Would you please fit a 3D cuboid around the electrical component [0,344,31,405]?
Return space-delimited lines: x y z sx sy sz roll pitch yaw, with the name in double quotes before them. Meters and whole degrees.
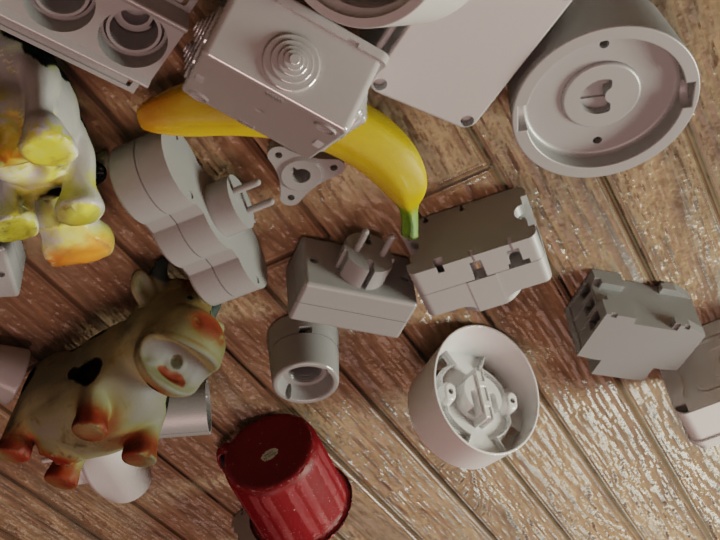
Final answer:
"electrical component" -0.281 0.067 0.786 0.065 0.044 0.044 25 128 -23

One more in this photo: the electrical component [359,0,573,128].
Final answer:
"electrical component" 0.057 -0.143 0.595 0.078 0.057 0.113 19 131 -24

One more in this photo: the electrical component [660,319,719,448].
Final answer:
"electrical component" 0.300 0.083 0.848 0.113 0.078 0.057 -24 131 18

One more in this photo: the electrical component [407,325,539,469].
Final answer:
"electrical component" 0.088 0.101 0.829 0.099 0.099 0.064 17 138 -23

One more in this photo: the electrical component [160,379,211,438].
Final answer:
"electrical component" -0.159 0.110 0.844 0.081 0.043 0.043 -4 136 -3

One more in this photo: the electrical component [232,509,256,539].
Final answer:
"electrical component" -0.070 0.234 0.980 0.056 0.050 0.089 24 129 -28

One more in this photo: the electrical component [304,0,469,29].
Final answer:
"electrical component" 0.008 -0.169 0.519 0.108 0.060 0.108 12 116 28

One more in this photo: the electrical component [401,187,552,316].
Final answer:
"electrical component" 0.081 -0.010 0.743 0.089 0.050 0.055 -18 135 11

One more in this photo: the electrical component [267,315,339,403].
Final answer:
"electrical component" -0.042 0.067 0.811 0.055 0.047 0.055 -4 136 -3

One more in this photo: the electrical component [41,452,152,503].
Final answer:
"electrical component" -0.221 0.156 0.884 0.079 0.043 0.077 -9 137 3

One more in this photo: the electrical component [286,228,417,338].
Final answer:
"electrical component" 0.000 0.000 0.745 0.083 0.047 0.075 11 133 -19

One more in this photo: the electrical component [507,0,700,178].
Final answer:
"electrical component" 0.137 -0.114 0.633 0.108 0.060 0.108 -4 137 -4

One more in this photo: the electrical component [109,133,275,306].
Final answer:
"electrical component" -0.092 -0.038 0.690 0.074 0.052 0.138 -20 135 14

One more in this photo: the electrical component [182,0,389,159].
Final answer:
"electrical component" -0.044 -0.104 0.575 0.100 0.048 0.100 27 169 -13

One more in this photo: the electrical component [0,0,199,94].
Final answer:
"electrical component" -0.152 -0.154 0.553 0.121 0.063 0.079 24 129 -28

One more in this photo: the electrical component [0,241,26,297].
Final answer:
"electrical component" -0.258 0.004 0.695 0.066 0.076 0.047 -3 137 -4
